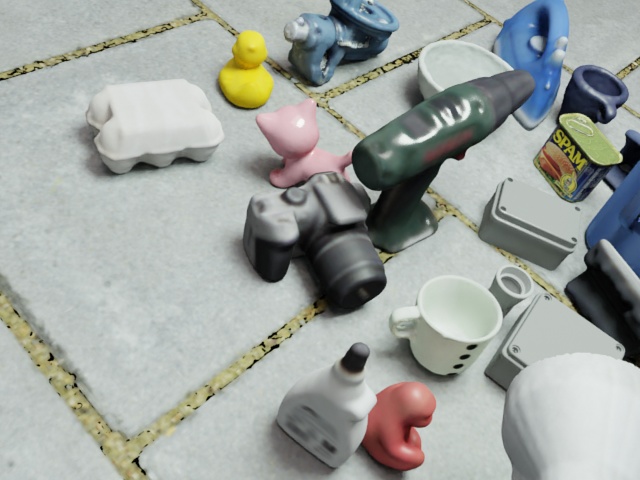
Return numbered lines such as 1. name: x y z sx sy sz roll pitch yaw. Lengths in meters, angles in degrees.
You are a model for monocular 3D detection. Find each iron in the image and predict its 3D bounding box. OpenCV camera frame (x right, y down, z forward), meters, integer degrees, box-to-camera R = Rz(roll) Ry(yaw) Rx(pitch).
1. iron: 0.369 -0.313 0.945 0.118 0.141 0.258 14 50 -4

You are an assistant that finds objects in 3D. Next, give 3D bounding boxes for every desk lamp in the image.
1. desk lamp: 0.165 0.213 0.423 0.118 0.213 0.203 26 50 6

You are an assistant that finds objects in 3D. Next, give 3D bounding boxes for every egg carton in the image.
1. egg carton: -0.197 -0.138 0.689 0.151 0.069 0.107 -14 58 -25

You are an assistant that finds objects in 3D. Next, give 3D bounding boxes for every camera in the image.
1. camera: 0.006 0.002 0.617 0.143 0.101 0.136 -12 57 -24

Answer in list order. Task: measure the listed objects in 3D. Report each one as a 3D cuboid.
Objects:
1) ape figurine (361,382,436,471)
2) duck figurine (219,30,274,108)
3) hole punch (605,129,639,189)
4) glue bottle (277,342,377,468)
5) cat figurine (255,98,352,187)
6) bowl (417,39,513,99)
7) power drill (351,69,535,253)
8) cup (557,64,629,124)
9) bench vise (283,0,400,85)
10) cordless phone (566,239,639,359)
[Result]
1. ape figurine: 0.075 0.160 0.519 0.076 0.092 0.078 23 50 3
2. duck figurine: -0.098 -0.243 0.790 0.078 0.086 0.104 1 53 -15
3. hole punch: 0.495 -0.112 0.856 0.101 0.091 0.108 -15 58 -26
4. glue bottle: 0.013 0.130 0.471 0.078 0.173 0.037 36 52 13
5. cat figurine: -0.015 -0.112 0.690 0.127 0.118 0.067 27 50 6
6. bowl: 0.218 -0.228 0.877 0.167 0.075 0.167 8 51 -10
7. power drill: 0.124 -0.086 0.651 0.230 0.208 0.075 -25 63 -31
8. cup: 0.425 -0.206 0.907 0.092 0.095 0.117 8 51 -9
9. bench vise: 0.050 -0.335 0.818 0.121 0.220 0.208 32 51 10
10. cordless phone: 0.381 0.041 0.641 0.094 0.185 0.147 -13 57 -24
